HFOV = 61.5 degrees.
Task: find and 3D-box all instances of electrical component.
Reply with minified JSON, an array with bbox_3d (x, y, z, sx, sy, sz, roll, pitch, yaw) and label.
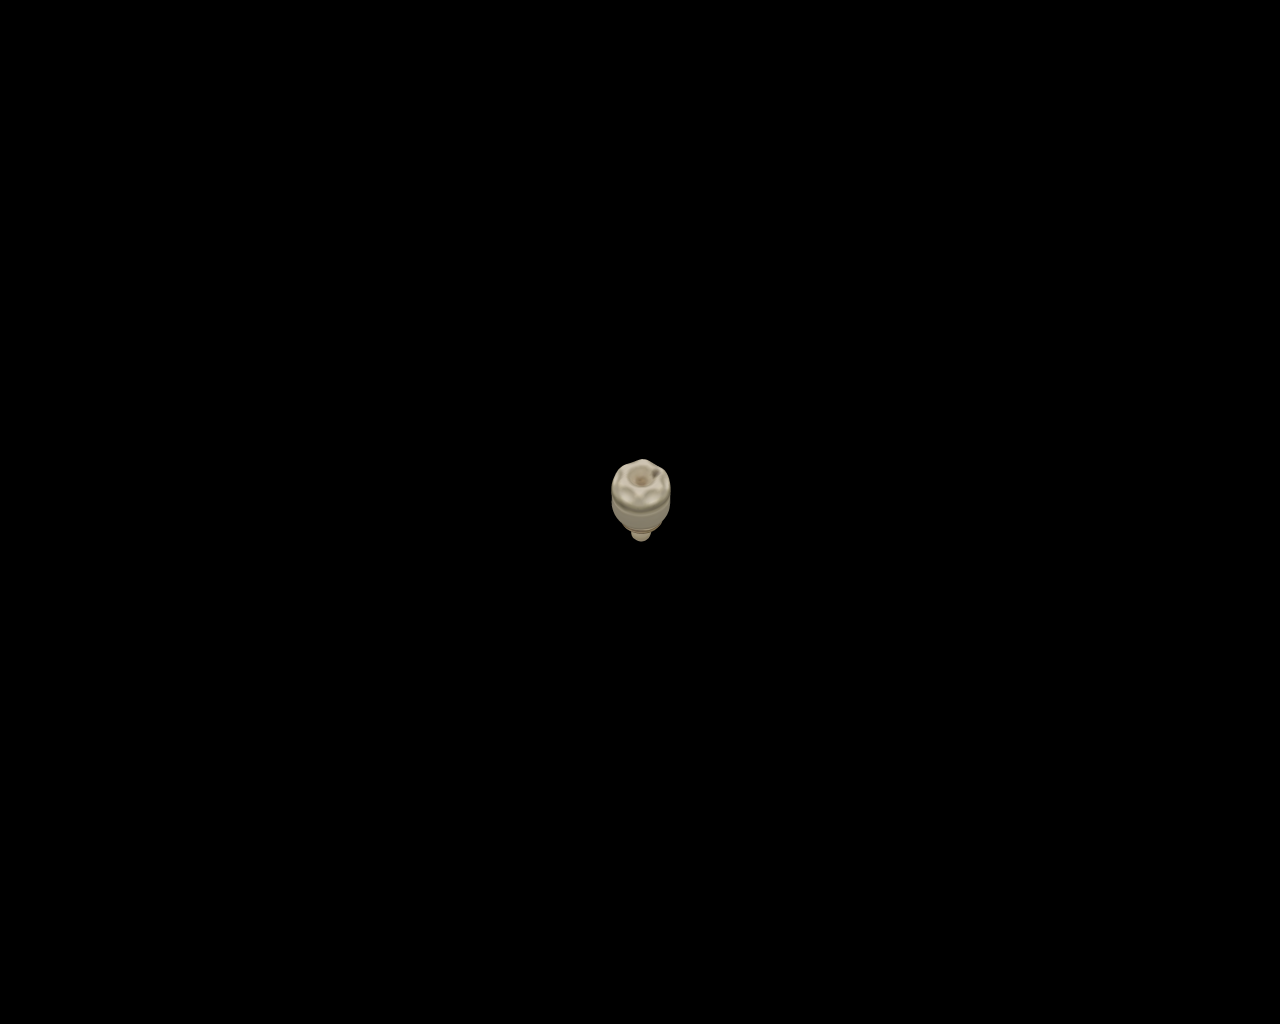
[{"bbox_3d":[0.001,-0.003,0.650,0.035,0.035,0.061,0,-38,0],"label":"electrical component"}]
